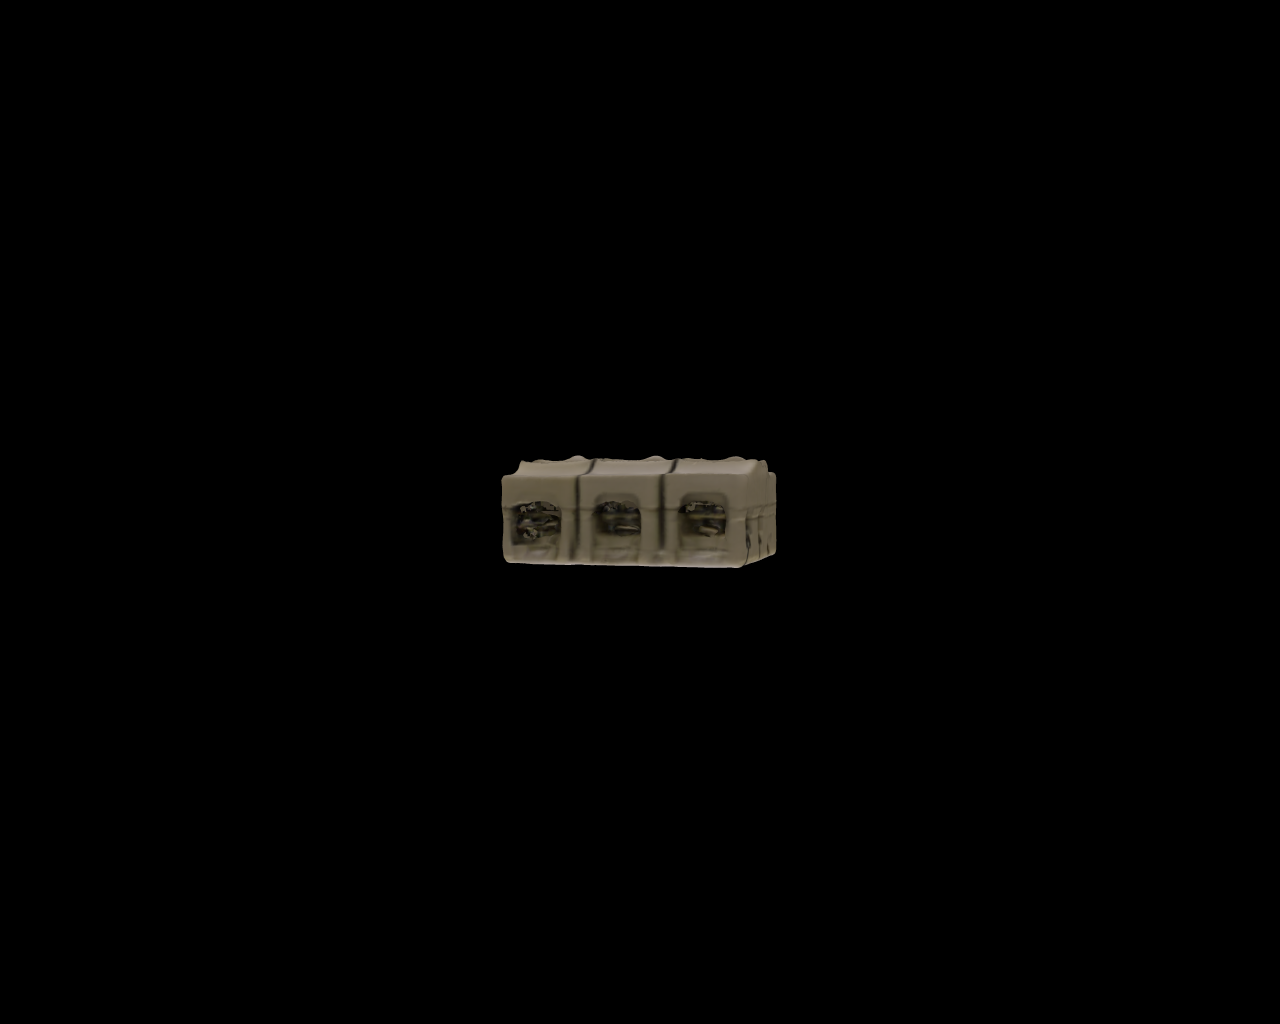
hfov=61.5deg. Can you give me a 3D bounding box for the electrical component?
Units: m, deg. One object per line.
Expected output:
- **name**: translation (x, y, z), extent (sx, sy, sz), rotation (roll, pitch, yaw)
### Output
- **electrical component**: translation (0.001, -0.003, 0.650), extent (0.150, 0.061, 0.089), rotation (1, 4, 20)
